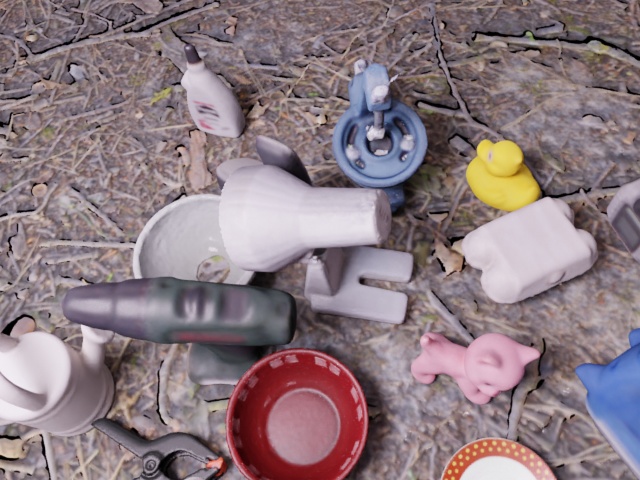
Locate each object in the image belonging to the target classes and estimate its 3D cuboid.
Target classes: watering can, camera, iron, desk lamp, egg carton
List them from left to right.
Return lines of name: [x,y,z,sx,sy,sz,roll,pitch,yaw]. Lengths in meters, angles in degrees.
watering can: [-0.313,0.149,0.642,0.100,0.194,0.173,28,70,19]
desk lamp: [0.006,0.002,0.665,0.203,0.214,0.118,7,65,11]
egg carton: [0.259,0.014,0.709,0.150,0.069,0.107,-25,63,-5]
camera: [0.449,-0.026,0.688,0.137,0.101,0.143,-21,63,-4]
iron: [0.383,0.201,0.560,0.119,0.141,0.257,-31,64,-8]

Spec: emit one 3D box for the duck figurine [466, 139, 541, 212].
duck figurine: [0.245,-0.092,0.754,0.077,0.086,0.104,-43,66,-14]

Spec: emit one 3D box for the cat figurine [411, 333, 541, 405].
cat figurine: [0.169,0.132,0.634,0.127,0.118,0.067,16,67,15]

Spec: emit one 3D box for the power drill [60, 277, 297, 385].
power drill: [-0.134,0.102,0.635,0.229,0.209,0.075,-3,63,6]

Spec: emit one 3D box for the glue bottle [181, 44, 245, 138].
glue bottle: [-0.162,-0.213,0.815,0.078,0.173,0.037,11,65,12]

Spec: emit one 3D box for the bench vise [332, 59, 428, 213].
bench vise: [0.059,-0.163,0.737,0.121,0.220,0.207,-25,63,-6]

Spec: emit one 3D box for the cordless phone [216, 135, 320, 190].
cordless phone: [-0.070,-0.091,0.737,0.147,0.185,0.094,22,68,17]

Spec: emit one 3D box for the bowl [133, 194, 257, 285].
bowl: [-0.151,0.027,0.750,0.167,0.075,0.167,-3,63,6]
